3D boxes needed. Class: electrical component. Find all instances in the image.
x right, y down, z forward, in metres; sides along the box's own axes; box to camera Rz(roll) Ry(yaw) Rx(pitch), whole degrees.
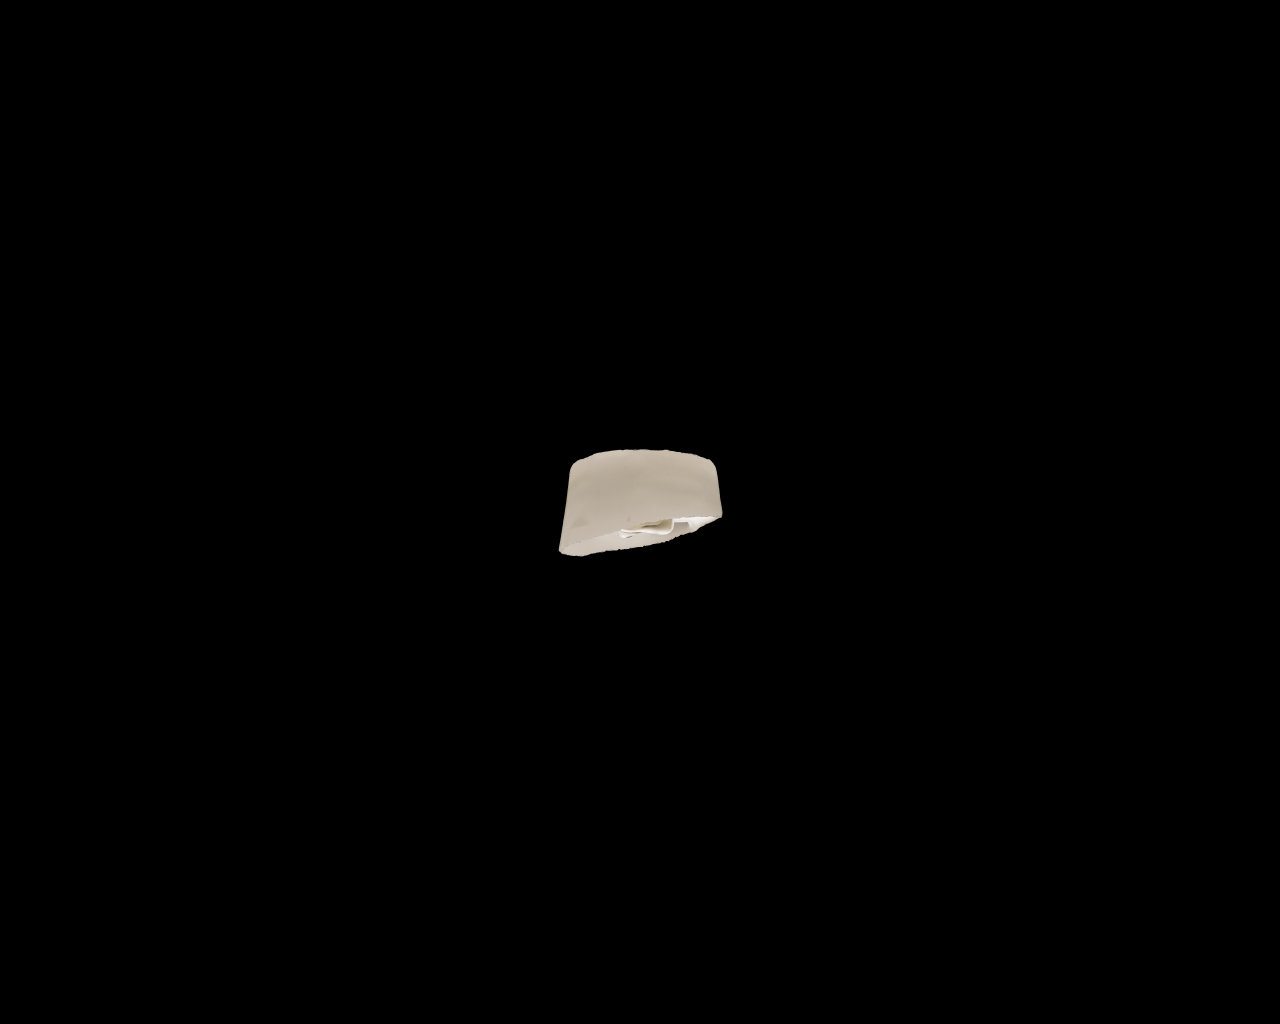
[{"bbox_3d":[0.001,-0.003,0.650,0.099,0.064,0.099,0,-14,0],"label":"electrical component"}]
